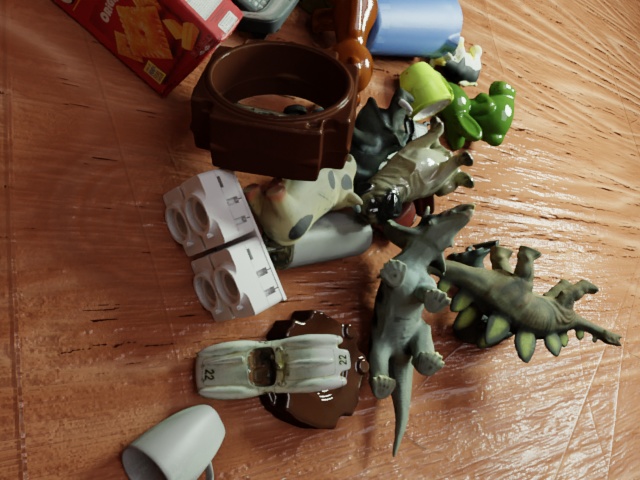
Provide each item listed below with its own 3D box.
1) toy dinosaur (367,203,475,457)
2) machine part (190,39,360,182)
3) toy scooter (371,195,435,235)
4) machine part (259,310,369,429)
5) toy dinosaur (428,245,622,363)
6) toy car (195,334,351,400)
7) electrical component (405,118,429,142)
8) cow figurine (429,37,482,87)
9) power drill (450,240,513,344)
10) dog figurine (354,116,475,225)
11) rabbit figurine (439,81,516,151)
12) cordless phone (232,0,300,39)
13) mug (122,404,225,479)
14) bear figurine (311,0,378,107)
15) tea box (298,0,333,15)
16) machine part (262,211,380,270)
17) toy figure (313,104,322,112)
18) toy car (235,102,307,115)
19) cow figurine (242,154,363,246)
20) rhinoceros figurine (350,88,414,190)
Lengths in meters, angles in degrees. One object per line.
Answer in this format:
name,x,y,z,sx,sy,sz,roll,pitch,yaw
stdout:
toy dinosaur,0.136,0.123,0.878,0.192,0.131,0.404,-64,166,-75
machine part,-0.053,-0.176,0.696,0.202,0.087,0.201,8,47,3
toy scooter,0.161,-0.064,0.992,0.184,0.075,0.135,-54,138,-24
machine part,-0.008,0.191,0.796,0.179,0.056,0.179,10,73,-36
toy dinosaur,0.345,0.108,0.992,0.471,0.105,0.198,25,77,-3
toy car,-0.061,0.165,0.701,0.202,0.056,0.073,-5,73,-3
electrical component,0.191,-0.178,1.064,0.075,0.048,0.119,-3,81,-40
cow figurine,0.294,-0.398,1.200,0.167,0.068,0.098,6,81,-38
power drill,0.350,0.108,1.113,0.232,0.086,0.207,-13,95,-39
dog figurine,0.142,-0.088,0.884,0.121,0.190,0.172,55,2,28
rabbit figurine,0.324,-0.275,1.182,0.170,0.121,0.159,17,74,-17
cordless phone,-0.122,-0.414,0.842,0.184,0.089,0.146,38,57,-22
mug,-0.159,0.254,0.637,0.107,0.081,0.109,-38,99,-49
bear figurine,0.031,-0.327,0.894,0.132,0.120,0.196,9,73,8
tea box,-0.025,-0.476,0.946,0.169,0.068,0.098,26,63,-32
machine part,-0.002,-0.003,0.838,0.243,0.079,0.079,-10,86,-41
toy figure,0.013,-0.201,0.887,0.064,0.058,0.154,66,24,-17
toy car,-0.084,-0.177,0.831,0.202,0.053,0.089,2,74,-39
cow figurine,-0.009,-0.064,0.752,0.195,0.086,0.127,-47,131,-38
rhinoceros figurine,0.089,-0.166,0.895,0.112,0.073,0.190,27,96,5
